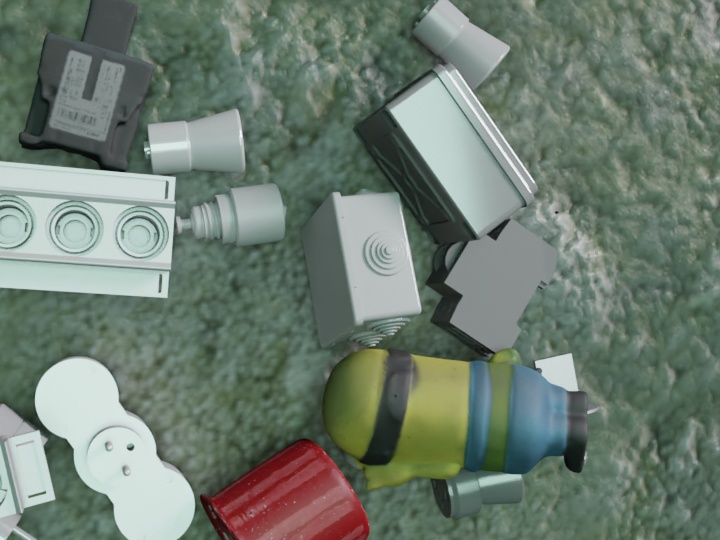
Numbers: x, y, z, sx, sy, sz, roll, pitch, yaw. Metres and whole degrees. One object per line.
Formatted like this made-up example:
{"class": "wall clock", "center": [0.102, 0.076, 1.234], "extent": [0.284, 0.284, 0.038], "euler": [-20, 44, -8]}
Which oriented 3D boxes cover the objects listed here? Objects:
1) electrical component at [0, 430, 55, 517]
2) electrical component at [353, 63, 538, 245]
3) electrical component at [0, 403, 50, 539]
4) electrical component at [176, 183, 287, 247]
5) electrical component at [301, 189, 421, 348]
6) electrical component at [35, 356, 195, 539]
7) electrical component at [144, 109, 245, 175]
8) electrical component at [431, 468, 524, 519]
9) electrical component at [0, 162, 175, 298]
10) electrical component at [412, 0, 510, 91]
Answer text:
{"class": "electrical component", "center": [-0.223, 0.123, 0.628], "extent": [0.081, 0.064, 0.042], "euler": [-13, 90, -15]}
{"class": "electrical component", "center": [0.056, -0.076, 0.738], "extent": [0.056, 0.109, 0.108], "euler": [-37, 97, -10]}
{"class": "electrical component", "center": [-0.241, 0.161, 0.683], "extent": [0.074, 0.052, 0.138], "euler": [38, 79, -10]}
{"class": "electrical component", "center": [-0.086, -0.036, 0.735], "extent": [0.078, 0.040, 0.040], "euler": [-9, 90, -13]}
{"class": "electrical component", "center": [0.000, 0.000, 0.725], "extent": [0.048, 0.100, 0.099], "euler": [-6, 78, -18]}
{"class": "electrical component", "center": [-0.158, 0.118, 0.694], "extent": [0.052, 0.074, 0.138], "euler": [-35, 97, -13]}
{"class": "electrical component", "center": [-0.113, -0.084, 0.731], "extent": [0.065, 0.044, 0.044], "euler": [-7, 90, -10]}
{"class": "electrical component", "center": [0.083, 0.151, 0.769], "extent": [0.055, 0.045, 0.045], "euler": [-11, 91, -14]}
{"class": "electrical component", "center": [-0.185, -0.025, 0.698], "extent": [0.121, 0.063, 0.078], "euler": [4, 87, -14]}
{"class": "electrical component", "center": [0.070, -0.166, 0.780], "extent": [0.065, 0.044, 0.044], "euler": [41, 79, -5]}
